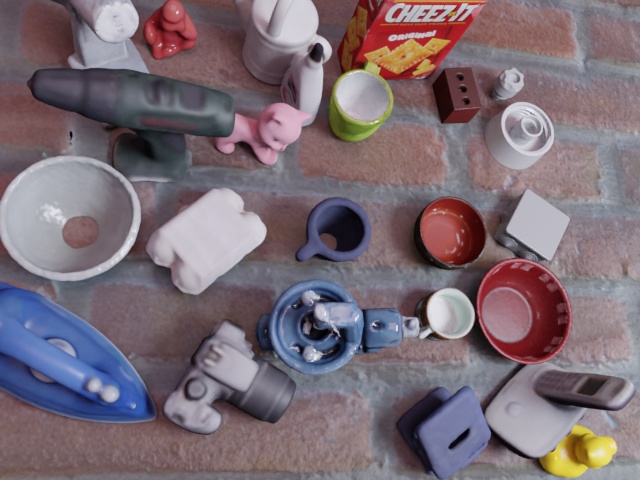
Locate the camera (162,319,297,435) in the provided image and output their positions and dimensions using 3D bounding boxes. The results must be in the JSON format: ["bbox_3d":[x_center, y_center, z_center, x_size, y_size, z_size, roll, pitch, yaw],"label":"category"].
[{"bbox_3d":[-0.108,0.190,0.728,0.137,0.100,0.143,31,70,-4],"label":"camera"}]

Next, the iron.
[{"bbox_3d":[-0.304,0.144,0.669,0.258,0.141,0.119,30,70,-4],"label":"iron"}]

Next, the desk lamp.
[{"bbox_3d":[-0.291,-0.293,0.757,0.118,0.213,0.203,-29,83,-20],"label":"desk lamp"}]

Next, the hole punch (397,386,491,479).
[{"bbox_3d":[0.180,0.264,0.787,0.109,0.091,0.101,-33,85,-20],"label":"hole punch"}]

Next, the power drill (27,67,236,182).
[{"bbox_3d":[-0.228,-0.145,0.734,0.230,0.208,0.075,-1,75,-14],"label":"power drill"}]

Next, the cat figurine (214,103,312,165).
[{"bbox_3d":[-0.082,-0.165,0.826,0.128,0.117,0.067,12,72,-11],"label":"cat figurine"}]

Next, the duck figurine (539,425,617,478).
[{"bbox_3d":[0.376,0.306,0.828,0.105,0.086,0.077,-7,77,-16],"label":"duck figurine"}]

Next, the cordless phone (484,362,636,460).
[{"bbox_3d":[0.325,0.232,0.783,0.148,0.185,0.094,-41,87,-21],"label":"cordless phone"}]

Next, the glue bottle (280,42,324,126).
[{"bbox_3d":[-0.020,-0.234,0.832,0.037,0.173,0.078,-20,80,-18],"label":"glue bottle"}]

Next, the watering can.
[{"bbox_3d":[-0.061,-0.322,0.834,0.173,0.194,0.101,10,72,-11],"label":"watering can"}]

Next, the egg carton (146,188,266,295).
[{"bbox_3d":[-0.155,-0.002,0.787,0.150,0.069,0.107,-42,88,-21],"label":"egg carton"}]

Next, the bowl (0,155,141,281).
[{"bbox_3d":[-0.320,-0.021,0.747,0.168,0.074,0.167,4,74,-13],"label":"bowl"}]

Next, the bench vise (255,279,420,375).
[{"bbox_3d":[0.032,0.096,0.727,0.208,0.219,0.121,-16,79,-18],"label":"bench vise"}]

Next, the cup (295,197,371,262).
[{"bbox_3d":[0.007,0.003,0.814,0.118,0.095,0.091,-36,86,-20],"label":"cup"}]

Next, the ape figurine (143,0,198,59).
[{"bbox_3d":[-0.220,-0.319,0.848,0.078,0.092,0.076,16,71,-9],"label":"ape figurine"}]
